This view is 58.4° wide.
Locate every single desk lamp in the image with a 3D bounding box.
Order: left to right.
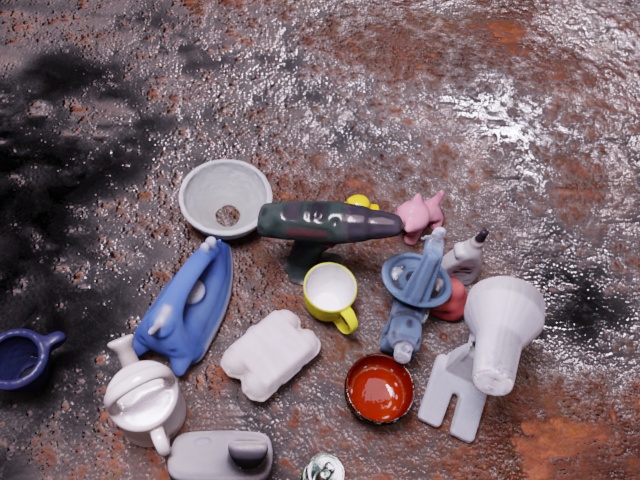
[{"bbox_3d":[0.255,0.184,0.889,0.118,0.213,0.203,23,60,6],"label":"desk lamp"}]

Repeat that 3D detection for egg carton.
[{"bbox_3d":[-0.079,0.184,0.925,0.150,0.069,0.107,-39,72,-25],"label":"egg carton"}]

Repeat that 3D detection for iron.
[{"bbox_3d":[-0.208,0.077,0.927,0.118,0.141,0.258,21,59,4],"label":"iron"}]

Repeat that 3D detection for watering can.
[{"bbox_3d":[-0.253,0.217,0.808,0.172,0.194,0.101,38,62,14],"label":"watering can"}]

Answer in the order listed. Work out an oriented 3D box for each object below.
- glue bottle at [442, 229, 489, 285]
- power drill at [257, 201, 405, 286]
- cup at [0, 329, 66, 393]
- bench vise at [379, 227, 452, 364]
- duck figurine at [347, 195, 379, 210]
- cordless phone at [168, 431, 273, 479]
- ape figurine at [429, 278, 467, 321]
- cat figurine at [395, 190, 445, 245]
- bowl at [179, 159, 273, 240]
[{"bbox_3d":[0.257,0.028,1.003,0.078,0.173,0.037,-1,60,-8],"label":"glue bottle"},{"bbox_3d":[0.009,0.003,0.962,0.229,0.208,0.075,8,59,-3],"label":"power drill"},{"bbox_3d":[-0.432,0.183,0.860,0.118,0.095,0.091,-30,68,-22],"label":"cup"},{"bbox_3d":[0.167,0.089,0.927,0.121,0.220,0.207,0,60,-8],"label":"bench vise"},{"bbox_3d":[0.061,-0.052,1.073,0.104,0.086,0.077,7,59,-4],"label":"duck figurine"},{"bbox_3d":[-0.136,0.293,0.786,0.147,0.185,0.094,0,60,-8],"label":"cordless phone"},{"bbox_3d":[0.230,0.099,1.005,0.078,0.092,0.076,-25,66,-20],"label":"ape figurine"},{"bbox_3d":[0.186,-0.050,1.071,0.128,0.118,0.067,-34,69,-24],"label":"cat figurine"},{"bbox_3d":[-0.172,-0.063,1.052,0.167,0.075,0.167,4,60,-6],"label":"bowl"}]
